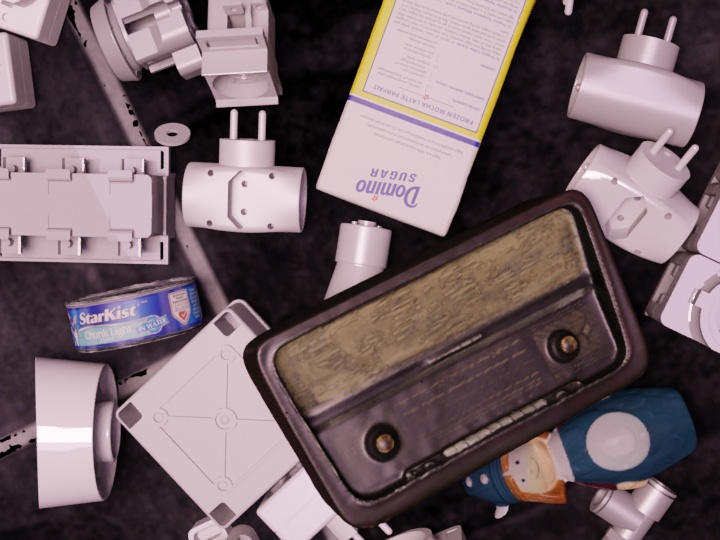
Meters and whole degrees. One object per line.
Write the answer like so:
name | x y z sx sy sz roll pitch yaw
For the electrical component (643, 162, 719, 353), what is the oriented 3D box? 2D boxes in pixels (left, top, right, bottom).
electrical component | 0.260 -0.017 0.686 0.089 0.061 0.150 26 95 2

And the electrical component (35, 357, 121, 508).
electrical component | -0.193 0.107 0.710 0.064 0.099 0.099 0 94 -2

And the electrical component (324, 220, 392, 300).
electrical component | 0.000 0.000 0.716 0.044 0.044 0.065 8 90 3

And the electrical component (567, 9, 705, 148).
electrical component | 0.182 -0.127 0.693 0.077 0.043 0.079 15 95 3

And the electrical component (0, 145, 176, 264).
electrical component | -0.190 -0.044 0.714 0.121 0.063 0.078 1 94 4

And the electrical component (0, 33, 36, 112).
electrical component | -0.261 -0.129 0.706 0.066 0.076 0.047 -6 94 4

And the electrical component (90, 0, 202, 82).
electrical component | -0.140 -0.158 0.706 0.057 0.058 0.078 -21 89 3

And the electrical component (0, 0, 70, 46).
electrical component | -0.222 -0.188 0.699 0.047 0.076 0.065 19 95 2

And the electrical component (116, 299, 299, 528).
electrical component | -0.085 0.095 0.720 0.109 0.056 0.108 -43 90 6

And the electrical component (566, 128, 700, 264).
electrical component | 0.184 -0.055 0.689 0.077 0.043 0.079 33 126 1

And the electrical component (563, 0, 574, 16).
electrical component | 0.137 -0.202 0.684 0.047 0.065 0.076 5 123 4

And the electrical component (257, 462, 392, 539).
electrical component | -0.012 0.156 0.724 0.083 0.047 0.075 -44 90 6

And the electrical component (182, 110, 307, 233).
electrical component | -0.075 -0.066 0.713 0.077 0.043 0.079 3 99 4

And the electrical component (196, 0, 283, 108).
electrical component | -0.076 -0.144 0.697 0.042 0.081 0.063 -1 72 4

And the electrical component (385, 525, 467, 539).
electrical component | 0.034 0.211 0.723 0.089 0.050 0.055 -23 92 6

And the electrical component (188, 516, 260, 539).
electrical component | -0.092 0.210 0.728 0.058 0.057 0.078 -26 92 5
